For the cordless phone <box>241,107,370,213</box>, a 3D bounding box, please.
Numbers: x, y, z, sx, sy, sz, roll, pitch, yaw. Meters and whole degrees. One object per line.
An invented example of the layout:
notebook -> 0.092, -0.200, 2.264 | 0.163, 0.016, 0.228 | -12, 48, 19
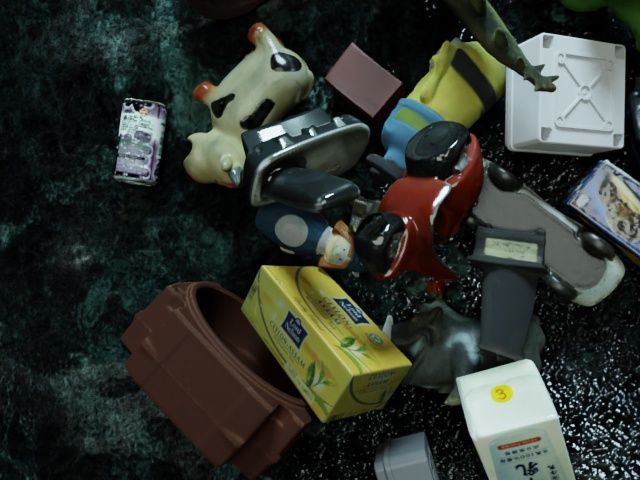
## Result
cordless phone -> 0.007, -0.077, 0.553 | 0.146, 0.184, 0.088 | -23, 114, -22

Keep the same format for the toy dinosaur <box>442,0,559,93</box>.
toy dinosaur -> 0.102, -0.328, 0.543 | 0.105, 0.198, 0.471 | -33, 80, 14

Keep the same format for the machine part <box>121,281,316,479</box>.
machine part -> -0.093, 0.136, 0.579 | 0.201, 0.201, 0.087 | 44, 96, 10

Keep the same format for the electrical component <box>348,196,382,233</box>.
electrical component -> 0.078, -0.019, 0.604 | 0.102, 0.078, 0.045 | 17, 100, 3

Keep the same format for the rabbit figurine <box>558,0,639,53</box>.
rabbit figurine -> 0.309, -0.245, 0.530 | 0.170, 0.159, 0.121 | 28, 105, 27

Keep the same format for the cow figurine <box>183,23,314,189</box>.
cow figurine -> -0.088, -0.144, 0.646 | 0.195, 0.085, 0.127 | -45, 74, 8

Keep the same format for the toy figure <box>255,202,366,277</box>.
toy figure -> -0.001, -0.001, 0.636 | 0.155, 0.058, 0.064 | 25, 134, 11

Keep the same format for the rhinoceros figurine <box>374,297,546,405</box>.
rhinoceros figurine -> 0.147, 0.118, 0.589 | 0.190, 0.073, 0.112 | -5, 89, 13

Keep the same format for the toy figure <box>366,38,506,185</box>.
toy figure -> 0.129, -0.136, 0.594 | 0.089, 0.082, 0.180 | 35, 90, -7

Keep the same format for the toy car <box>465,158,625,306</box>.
toy car -> 0.228, -0.010, 0.582 | 0.202, 0.056, 0.073 | 39, 105, 12

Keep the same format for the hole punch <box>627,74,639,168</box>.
hole punch -> 0.371, -0.100, 0.524 | 0.116, 0.092, 0.142 | -11, 62, 28

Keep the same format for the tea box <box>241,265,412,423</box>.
tea box -> 0.002, 0.102, 0.573 | 0.170, 0.098, 0.068 | 43, 117, 36

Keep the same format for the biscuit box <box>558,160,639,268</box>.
biscuit box -> 0.348, 0.004, 0.548 | 0.203, 0.063, 0.059 | 40, 99, 11

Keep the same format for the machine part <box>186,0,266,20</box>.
machine part -> -0.094, -0.329, 0.605 | 0.179, 0.179, 0.056 | -25, 82, 12

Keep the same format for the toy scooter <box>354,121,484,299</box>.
toy scooter -> 0.112, -0.018, 0.532 | 0.075, 0.135, 0.184 | 12, 59, 47

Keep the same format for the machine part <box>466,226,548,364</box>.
machine part -> 0.187, 0.055, 0.541 | 0.084, 0.039, 0.139 | 5, 78, 9
